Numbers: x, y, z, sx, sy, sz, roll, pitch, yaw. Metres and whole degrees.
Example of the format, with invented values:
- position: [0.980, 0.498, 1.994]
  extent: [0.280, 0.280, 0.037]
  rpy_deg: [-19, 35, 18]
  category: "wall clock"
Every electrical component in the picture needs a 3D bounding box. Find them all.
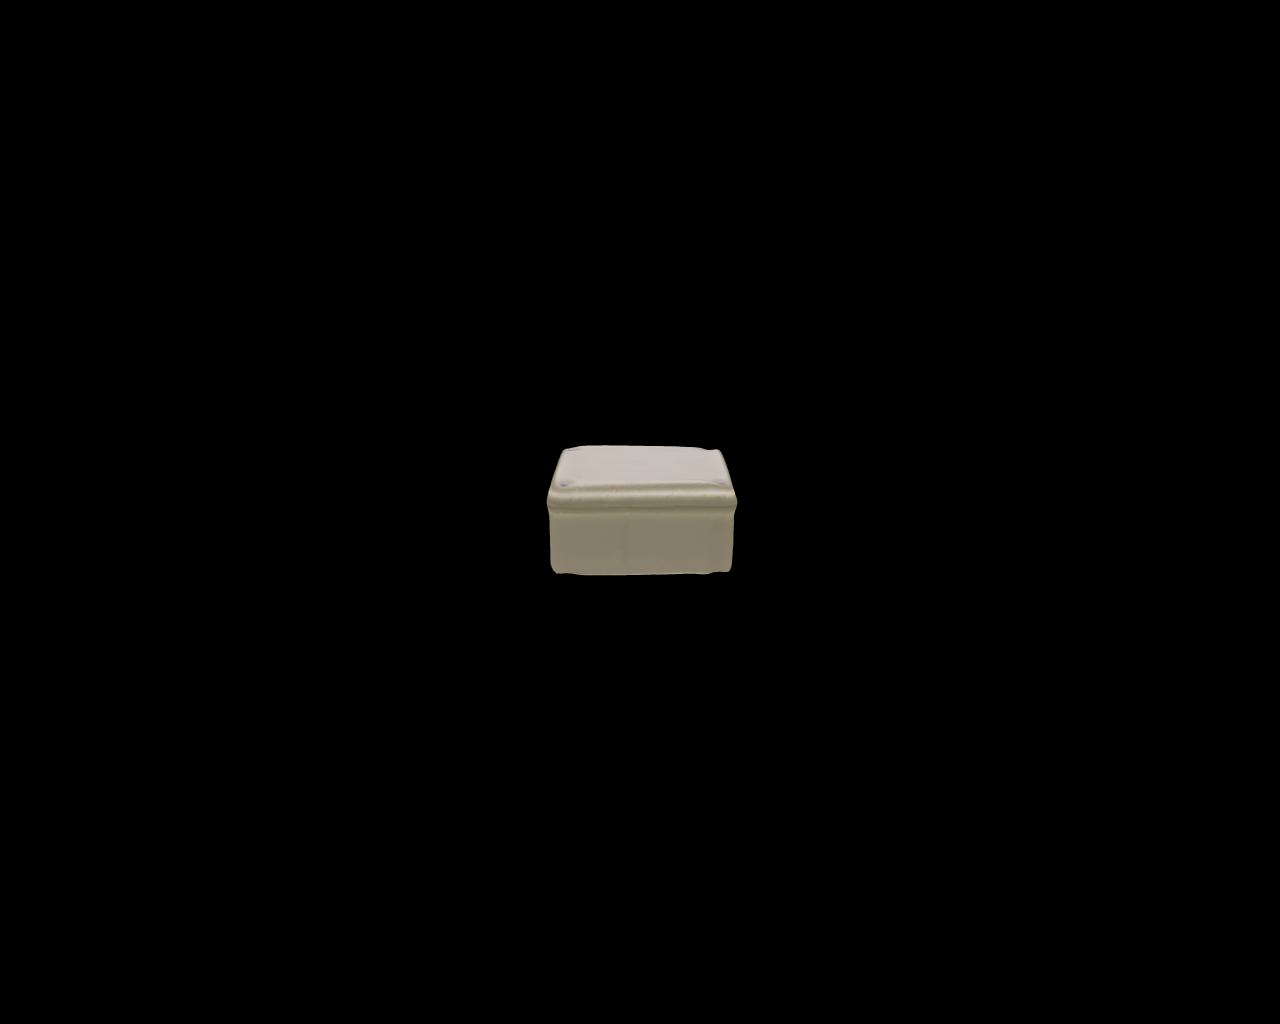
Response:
- position: [0.001, -0.003, 0.650]
  extent: [0.109, 0.056, 0.109]
  rpy_deg: [0, 16, 0]
  category: "electrical component"
